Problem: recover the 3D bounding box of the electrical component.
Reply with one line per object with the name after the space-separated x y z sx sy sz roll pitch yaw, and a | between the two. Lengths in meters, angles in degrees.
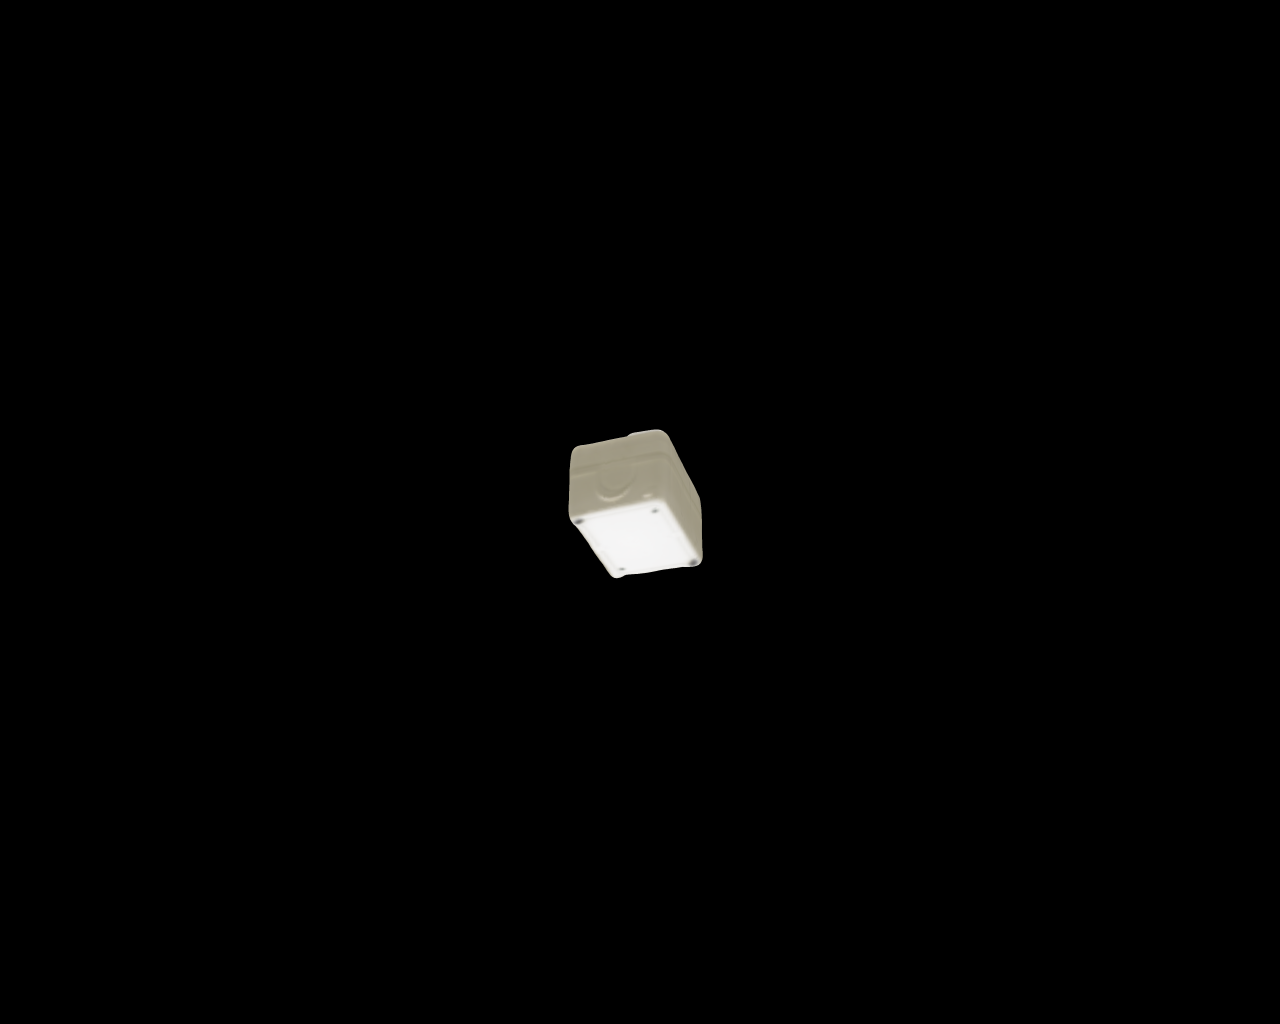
0.001 -0.003 0.650 0.062 0.061 0.096 -10 -34 15 | electrical component
